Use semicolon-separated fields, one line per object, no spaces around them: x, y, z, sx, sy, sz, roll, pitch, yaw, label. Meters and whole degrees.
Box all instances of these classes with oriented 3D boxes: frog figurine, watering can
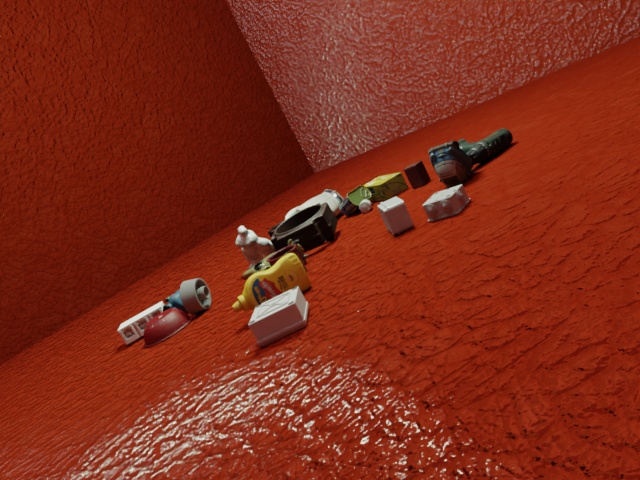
-0.230;0.015;1.789;0.124;0.158;0.136;-31;10;-28;frog figurine
0.006;-0.097;1.925;0.227;0.102;0.349;-32;25;-22;watering can
